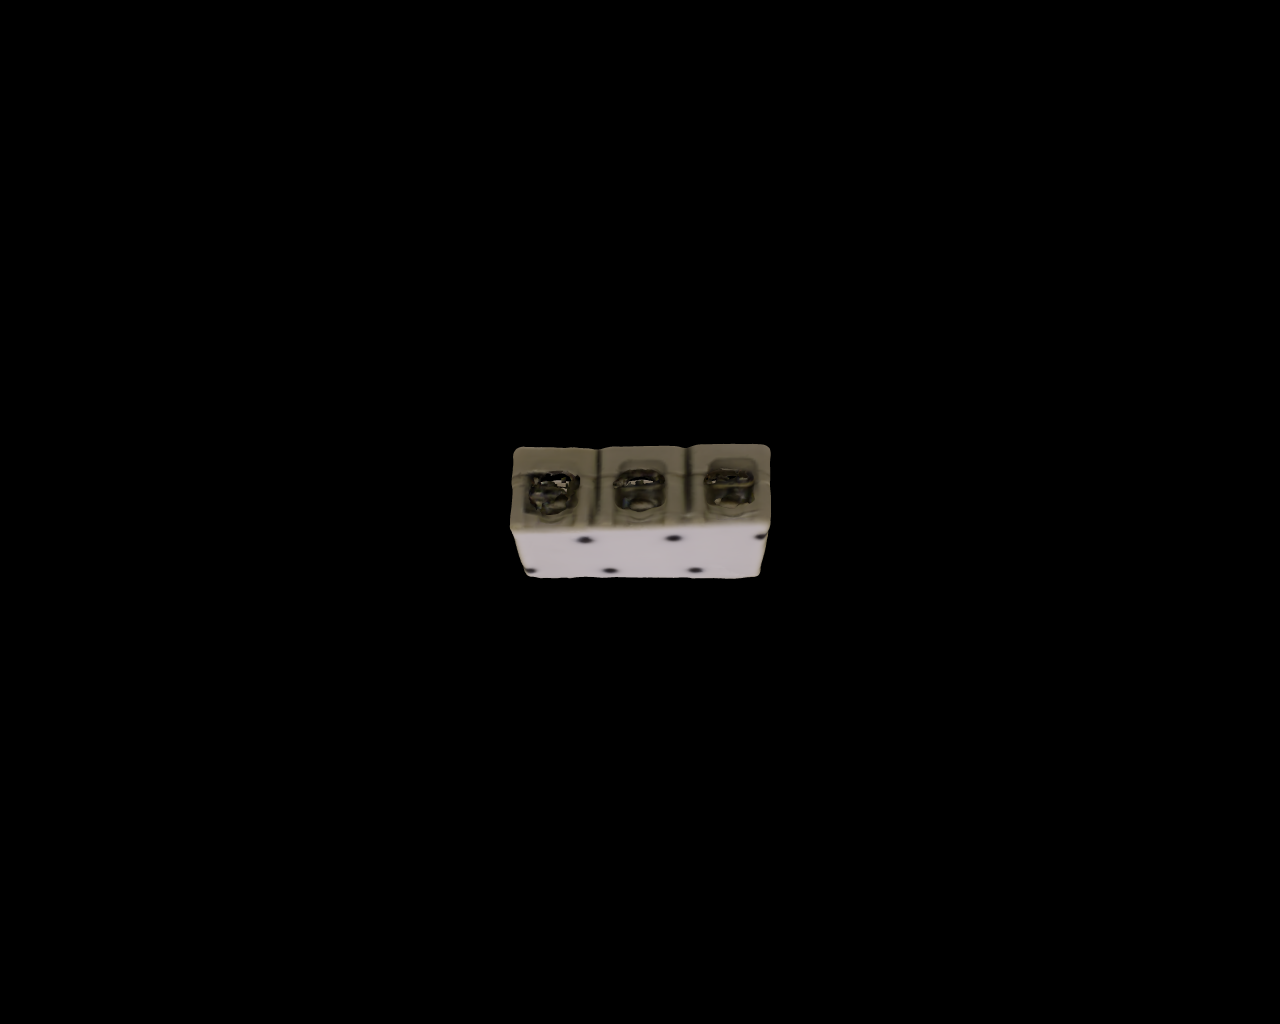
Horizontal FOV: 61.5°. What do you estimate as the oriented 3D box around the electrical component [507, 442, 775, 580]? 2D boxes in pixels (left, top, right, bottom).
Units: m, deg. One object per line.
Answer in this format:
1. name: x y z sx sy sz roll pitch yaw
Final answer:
1. electrical component: 0.001 -0.003 0.650 0.150 0.062 0.089 0 -23 0
